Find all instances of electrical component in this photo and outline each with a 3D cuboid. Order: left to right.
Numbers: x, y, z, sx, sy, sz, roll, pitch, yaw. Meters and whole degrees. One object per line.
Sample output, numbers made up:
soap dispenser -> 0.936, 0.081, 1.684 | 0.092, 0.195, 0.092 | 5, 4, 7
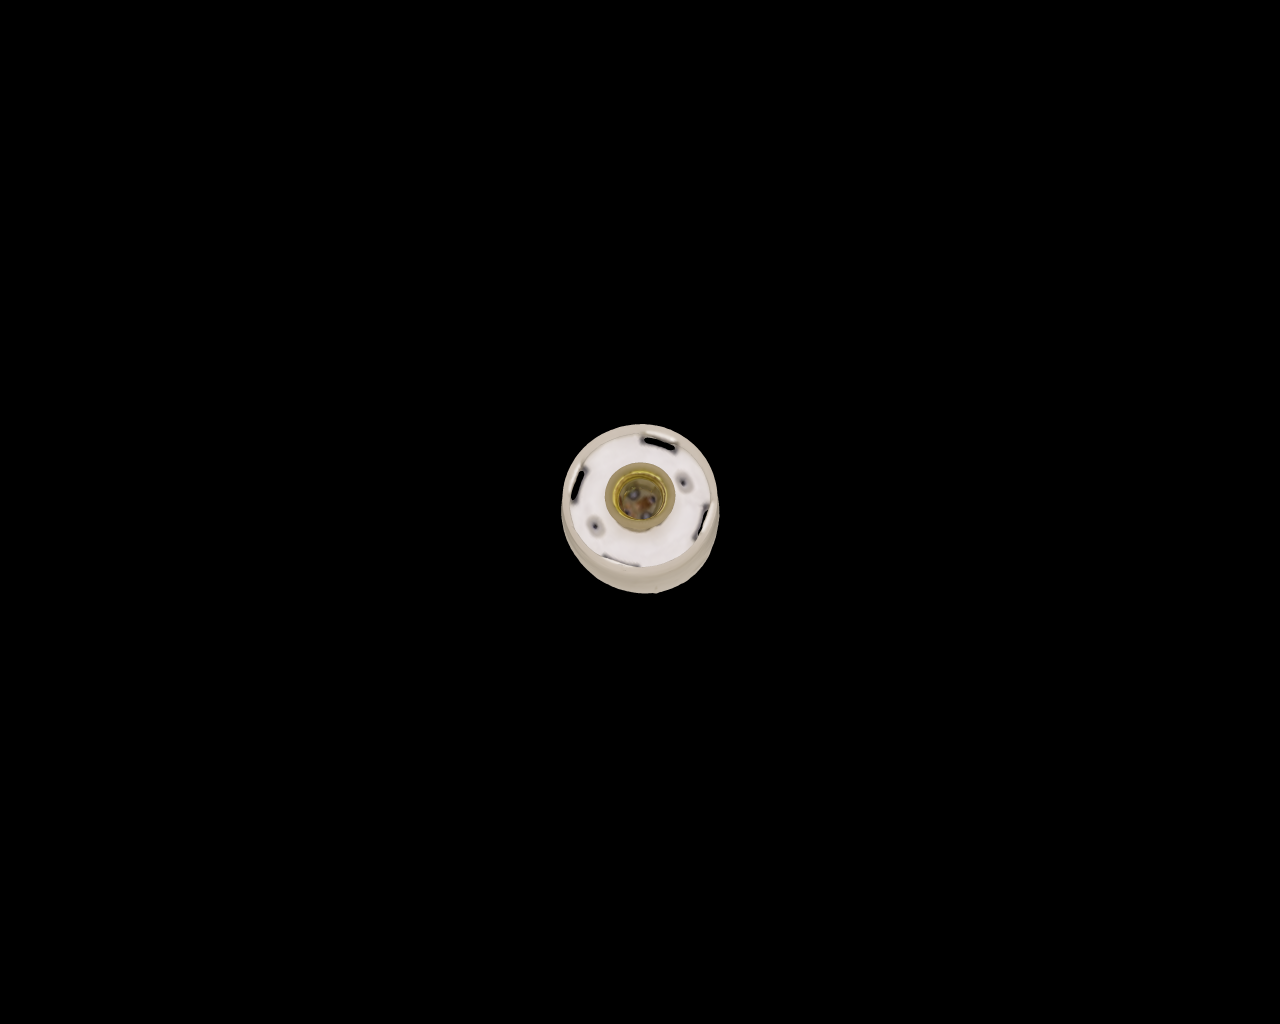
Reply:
electrical component -> 0.001, -0.003, 0.650 | 0.099, 0.099, 0.064 | 0, -13, 0
